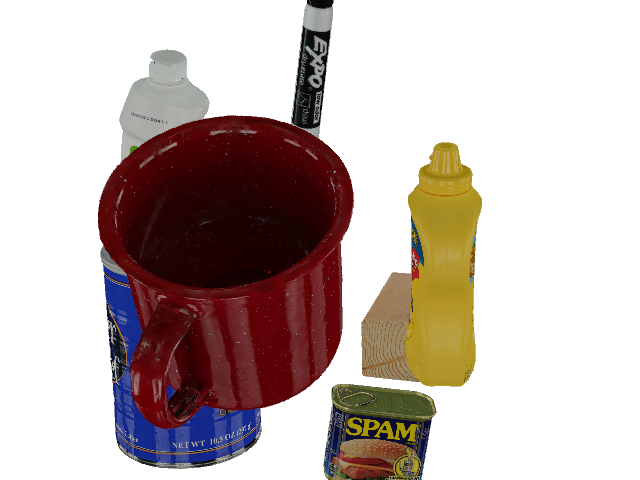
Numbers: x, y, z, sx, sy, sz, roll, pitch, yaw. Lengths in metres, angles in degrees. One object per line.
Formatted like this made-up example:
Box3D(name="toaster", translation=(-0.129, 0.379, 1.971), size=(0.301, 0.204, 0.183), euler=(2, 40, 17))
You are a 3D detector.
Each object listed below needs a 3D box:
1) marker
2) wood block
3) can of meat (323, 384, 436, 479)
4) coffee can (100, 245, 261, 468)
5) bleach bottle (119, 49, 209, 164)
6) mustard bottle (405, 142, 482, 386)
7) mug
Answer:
Box3D(name="marker", translation=(-0.004, -0.111, 0.641), size=(0.020, 0.121, 0.020), euler=(5, 33, -4))
Box3D(name="wood block", translation=(0.129, 0.125, 1.601), size=(0.091, 0.090, 0.205), euler=(4, 19, 15))
Box3D(name="can of meat", translation=(0.056, 0.194, 1.046), size=(0.102, 0.084, 0.057), euler=(7, 16, -3))
Box3D(name="coffee can", translation=(-0.094, 0.069, 0.732), size=(0.103, 0.140, 0.103), euler=(-1, 17, 0))
Box3D(name="bleach bottle", translation=(-0.124, -0.042, 0.933), size=(0.103, 0.251, 0.068), euler=(12, 33, 12))
Box3D(name="mustard bottle", translation=(0.098, 0.014, 0.852), size=(0.058, 0.192, 0.096), euler=(1, 26, 4))
Box3D(name="mug", translation=(-0.037, 0.021, 0.407), size=(0.093, 0.117, 0.081), euler=(14, -40, 15))
